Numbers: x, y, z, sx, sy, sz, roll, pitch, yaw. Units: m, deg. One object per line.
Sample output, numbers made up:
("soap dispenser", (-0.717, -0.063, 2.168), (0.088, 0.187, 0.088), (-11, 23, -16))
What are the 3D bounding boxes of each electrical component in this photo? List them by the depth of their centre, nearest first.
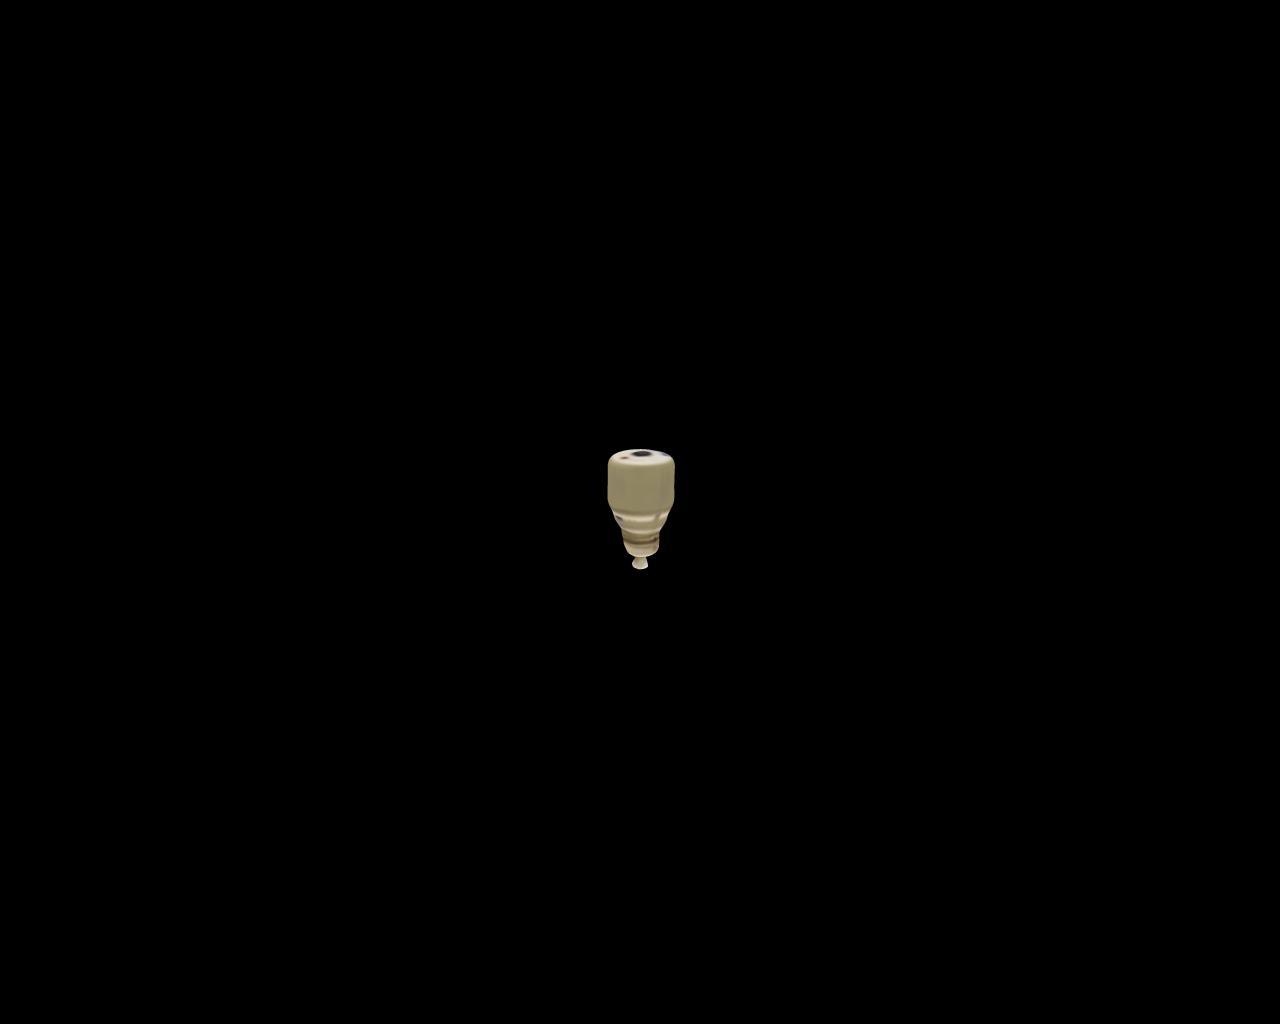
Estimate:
("electrical component", (0.001, -0.003, 0.650), (0.040, 0.078, 0.040), (0, 18, 0))
